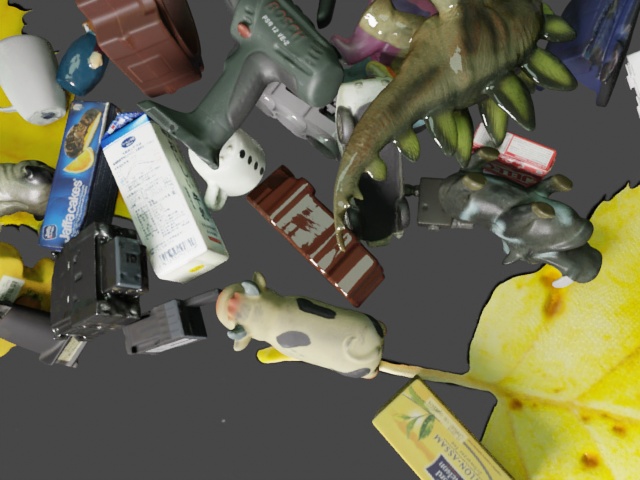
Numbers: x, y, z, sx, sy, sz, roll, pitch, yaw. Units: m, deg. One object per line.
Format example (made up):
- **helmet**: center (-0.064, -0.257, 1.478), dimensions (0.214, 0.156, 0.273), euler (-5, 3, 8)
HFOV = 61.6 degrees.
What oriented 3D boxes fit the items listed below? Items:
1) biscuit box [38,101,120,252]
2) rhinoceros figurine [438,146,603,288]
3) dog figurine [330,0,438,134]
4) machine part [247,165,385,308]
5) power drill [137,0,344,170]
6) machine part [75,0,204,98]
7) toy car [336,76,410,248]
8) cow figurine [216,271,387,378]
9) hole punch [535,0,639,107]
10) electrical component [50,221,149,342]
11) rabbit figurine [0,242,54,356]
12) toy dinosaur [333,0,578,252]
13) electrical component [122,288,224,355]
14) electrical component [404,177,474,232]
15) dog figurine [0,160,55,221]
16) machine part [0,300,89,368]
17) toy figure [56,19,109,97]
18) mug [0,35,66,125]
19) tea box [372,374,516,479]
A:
- **biscuit box**: center (-0.309, -0.080, 0.714), dimensions (0.059, 0.062, 0.202), euler (6, 80, 12)
- **rhinoceros figurine**: center (0.217, -0.018, 0.582), dimensions (0.190, 0.112, 0.073), euler (30, 49, 7)
- **dog figurine**: center (0.123, -0.258, 0.651), dimensions (0.192, 0.108, 0.219), euler (43, 86, 16)
- **machine part**: center (-0.001, -0.002, 0.591), dimensions (0.056, 0.179, 0.179), euler (-44, 75, -3)
- **power drill**: center (-0.102, -0.193, 0.603), dimensions (0.232, 0.086, 0.207), euler (42, 82, 19)
- **machine part**: center (-0.225, -0.300, 0.670), dimensions (0.087, 0.201, 0.201), euler (-20, 76, 4)
- **toy car**: center (0.060, -0.081, 0.605), dimensions (0.073, 0.056, 0.201), euler (-10, 121, -6)
- **cow figurine**: center (-0.024, 0.097, 0.596), dimensions (0.195, 0.127, 0.085), euler (16, 79, 10)
- **hole punch**: center (0.305, -0.228, 0.610), dimensions (0.092, 0.115, 0.142), euler (24, 84, 22)
- **electrical component**: center (-0.255, 0.046, 0.619), dimensions (0.134, 0.058, 0.115), euler (-27, 65, 31)
- **rabbit figurine**: center (-0.429, 0.070, 0.697), dimensions (0.173, 0.121, 0.162), euler (23, 93, 28)
- **toy dinosaur**: center (0.142, -0.184, 0.530), dimensions (0.471, 0.105, 0.198), euler (-41, 94, -19)
- **electrical component**: center (-0.168, 0.100, 0.649), dimensions (0.119, 0.074, 0.048), euler (-18, 76, 3)
- **electrical component**: center (0.139, -0.042, 0.647), dimensions (0.094, 0.021, 0.063), euler (6, 81, 11)
- **dog figurine**: center (-0.452, -0.038, 0.722), dimensions (0.191, 0.121, 0.172), euler (17, 116, -4)
- **machine part**: center (-0.337, 0.109, 0.648), dimensions (0.039, 0.138, 0.084), euler (32, 88, 39)
- **toy figure**: center (-0.317, -0.278, 0.758), dimensions (0.064, 0.057, 0.154), euler (23, 79, 8)
- **mug**: center (-0.412, -0.213, 0.751), dimensions (0.110, 0.081, 0.107), euler (-25, 84, -1)
- **tea box**: center (0.137, 0.226, 0.557), dimensions (0.068, 0.098, 0.170), euler (-44, 74, -2)
